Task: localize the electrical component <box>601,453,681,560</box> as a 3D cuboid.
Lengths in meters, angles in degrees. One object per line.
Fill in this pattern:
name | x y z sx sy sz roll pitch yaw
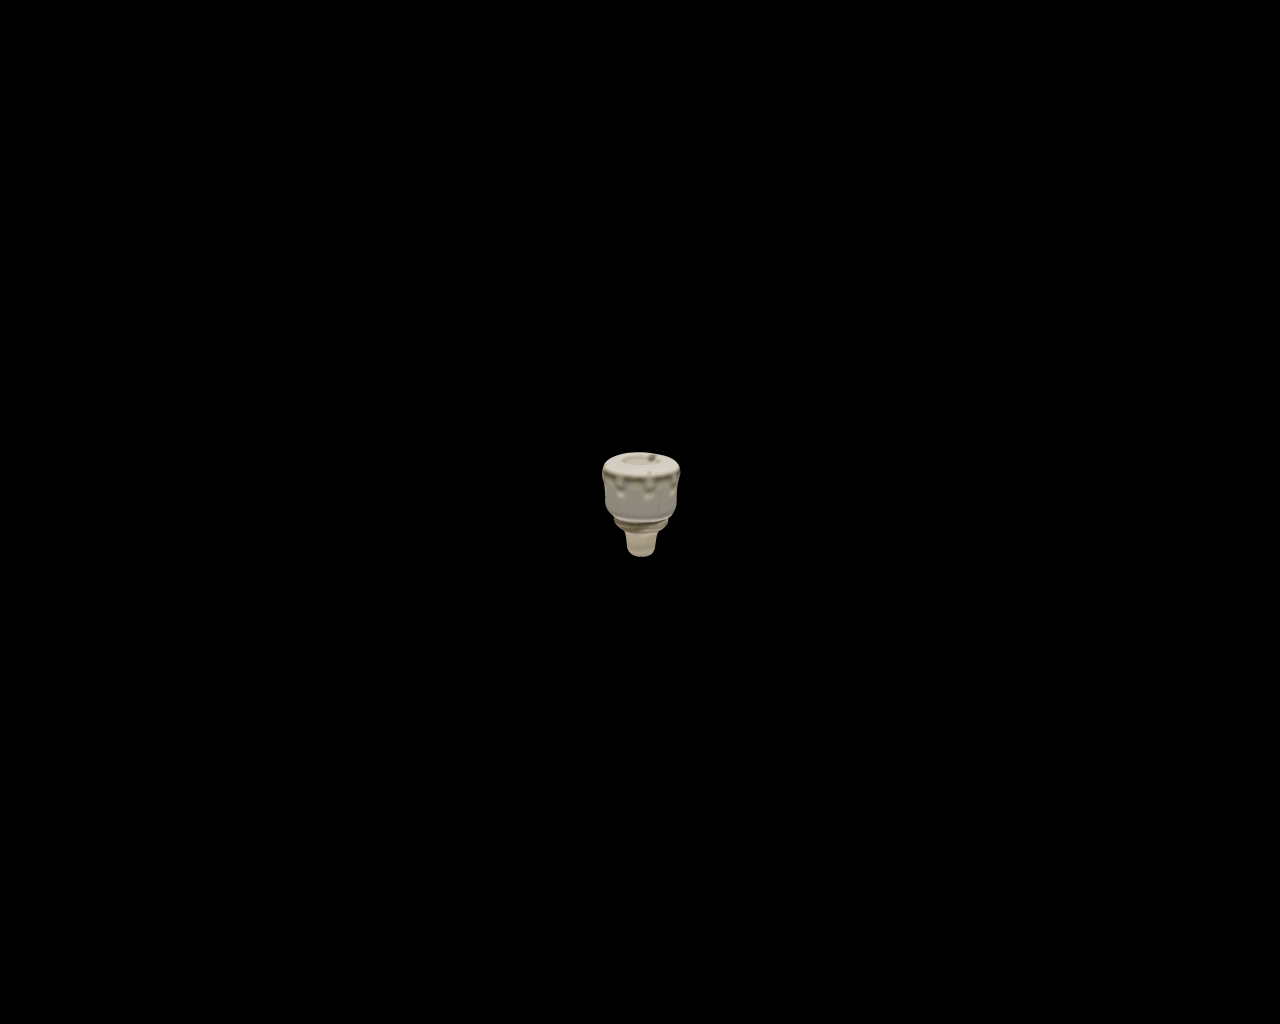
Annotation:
electrical component | 0.001 -0.003 0.650 0.048 0.062 0.048 0 17 0
